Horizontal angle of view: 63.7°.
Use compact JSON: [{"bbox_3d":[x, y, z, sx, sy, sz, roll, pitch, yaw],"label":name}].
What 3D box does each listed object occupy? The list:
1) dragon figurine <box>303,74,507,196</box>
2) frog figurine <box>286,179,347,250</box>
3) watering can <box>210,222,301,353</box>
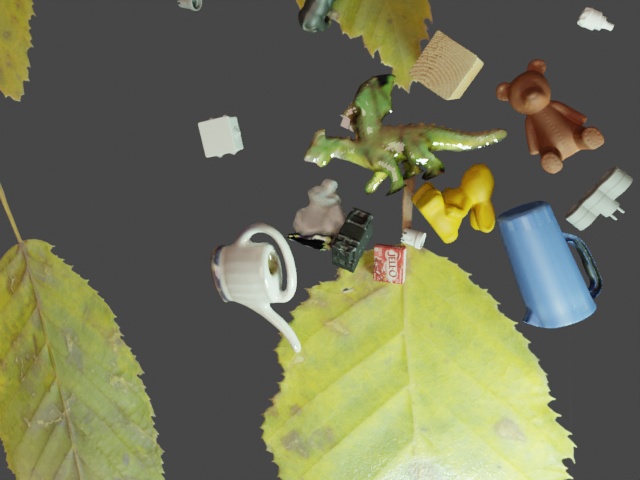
[{"bbox_3d":[0.162,-0.237,1.099,0.409,0.241,0.123,-25,8,6],"label":"dragon figurine"},{"bbox_3d":[0.004,-0.062,1.228,0.137,0.162,0.121,-6,-30,44],"label":"frog figurine"},{"bbox_3d":[-0.160,0.125,1.316,0.224,0.344,0.105,-3,12,22],"label":"watering can"}]
